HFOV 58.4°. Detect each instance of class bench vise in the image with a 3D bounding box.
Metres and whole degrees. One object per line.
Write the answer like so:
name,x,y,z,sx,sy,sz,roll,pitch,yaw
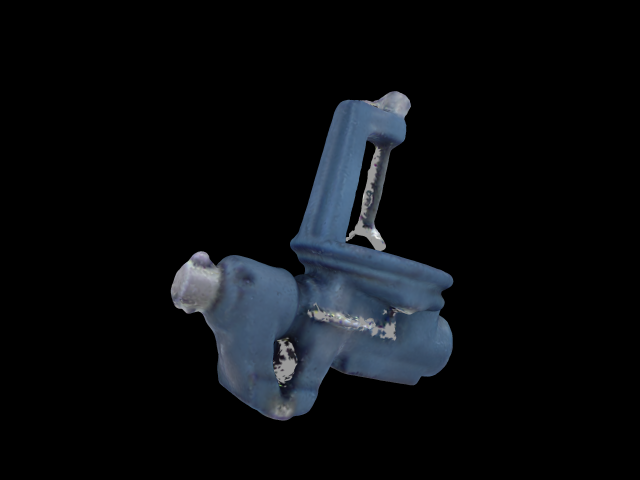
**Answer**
bench vise,0.012,0.002,0.392,0.121,0.220,0.208,3,4,42
